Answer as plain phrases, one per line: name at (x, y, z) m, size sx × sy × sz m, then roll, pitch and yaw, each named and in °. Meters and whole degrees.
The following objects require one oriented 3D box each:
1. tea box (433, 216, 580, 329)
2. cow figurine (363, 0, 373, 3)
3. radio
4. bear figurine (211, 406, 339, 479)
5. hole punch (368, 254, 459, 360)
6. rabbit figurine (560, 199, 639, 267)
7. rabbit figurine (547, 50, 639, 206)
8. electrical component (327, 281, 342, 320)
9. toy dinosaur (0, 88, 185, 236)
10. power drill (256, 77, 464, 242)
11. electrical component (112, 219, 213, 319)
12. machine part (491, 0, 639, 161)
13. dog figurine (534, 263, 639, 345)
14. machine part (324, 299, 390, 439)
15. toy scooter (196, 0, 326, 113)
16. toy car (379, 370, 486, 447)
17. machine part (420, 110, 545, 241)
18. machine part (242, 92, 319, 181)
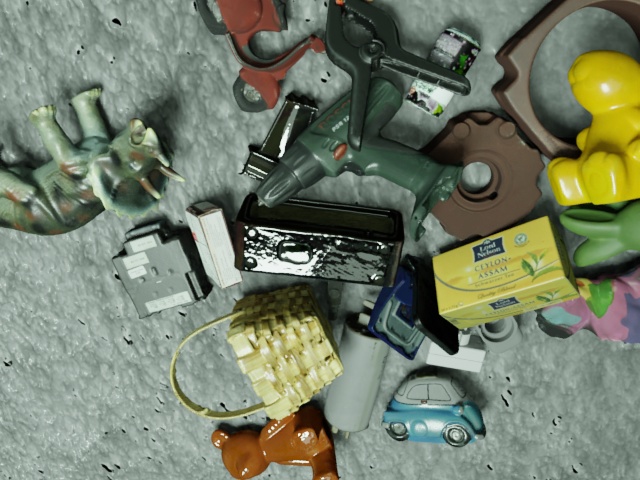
tea box at (0.246, 0.048, 0.726) m, size 0.170 × 0.098 × 0.068 m, roll -25°, pitch 138°, yaw 31°
cow figurine at (0.065, -0.358, 0.647) m, size 0.195 × 0.085 × 0.127 m, roll 22°, pitch 114°, yaw -3°
radio at (-0.002, -0.002, 0.740) m, size 0.230 × 0.131 × 0.073 m, roll 6°, pitch 111°, yaw 2°
bear figurine at (-0.078, 0.343, 0.865) m, size 0.196 × 0.132 × 0.120 m, roll -20°, pitch 103°, yaw 4°
hole punch at (0.137, 0.103, 0.773) m, size 0.092 × 0.116 × 0.142 m, roll -26°, pitch 128°, yaw 39°
rabbit figurine at (0.389, -0.037, 0.683) m, size 0.159 × 0.170 × 0.121 m, roll -24°, pitch 105°, yaw 10°
rabbit figurine at (0.341, -0.132, 0.600) m, size 0.162 × 0.122 × 0.173 m, roll -14°, pitch 89°, yaw 6°
electrical component at (0.022, 0.067, 0.797) m, size 0.021 × 0.063 × 0.093 m, roll 6°, pitch 108°, yaw 2°
toy dinosaur at (-0.366, -0.074, 0.755) m, size 0.405 × 0.131 × 0.192 m, roll -26°, pitch 105°, yaw 18°
power drill at (0.059, -0.084, 0.684) m, size 0.207 × 0.086 × 0.232 m, roll 35°, pitch 80°, yaw 25°
electrical component at (-0.239, 0.039, 0.809) m, size 0.115 × 0.058 × 0.134 m, roll -15°, pitch 106°, yaw 6°
machine part at (0.339, -0.206, 0.676) m, size 0.201 × 0.087 × 0.201 m, roll -42°, pitch 103°, yaw 16°
dog figurine at (0.411, 0.072, 0.755) m, size 0.219 × 0.108 × 0.191 m, roll 25°, pitch 109°, yaw -2°
machine part at (0.059, 0.206, 0.835) m, size 0.079 × 0.079 × 0.243 m, roll 13°, pitch 108°, yaw -1°
toy scooter at (-0.069, -0.265, 0.689) m, size 0.135 × 0.075 × 0.183 m, roll -18°, pitch 110°, yaw 10°
toy car at (0.175, 0.257, 0.840) m, size 0.162 × 0.109 × 0.103 m, roll 0°, pitch 87°, yaw 15°
machine part at (0.216, -0.085, 0.740) m, size 0.179 × 0.056 × 0.179 m, roll 1°, pitch 110°, yaw 3°
machine part at (-0.052, -0.138, 0.749) m, size 0.084 × 0.039 × 0.138 m, roll 30°, pitch 109°, yaw -1°
